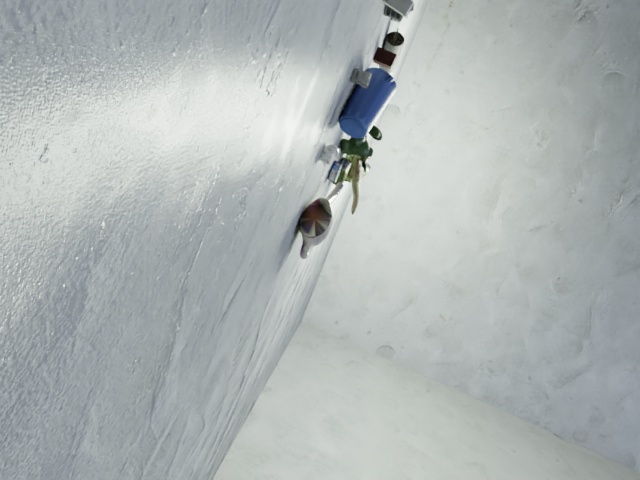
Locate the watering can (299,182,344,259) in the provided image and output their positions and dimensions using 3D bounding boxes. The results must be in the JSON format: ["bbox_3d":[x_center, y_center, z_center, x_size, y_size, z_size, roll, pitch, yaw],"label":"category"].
[{"bbox_3d":[0.006,-0.095,1.886,0.104,0.352,0.221,23,-14,6],"label":"watering can"}]

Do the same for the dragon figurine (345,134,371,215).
[{"bbox_3d":[0.173,-0.323,2.251,0.122,0.412,0.242,3,-5,-1],"label":"dragon figurine"}]
